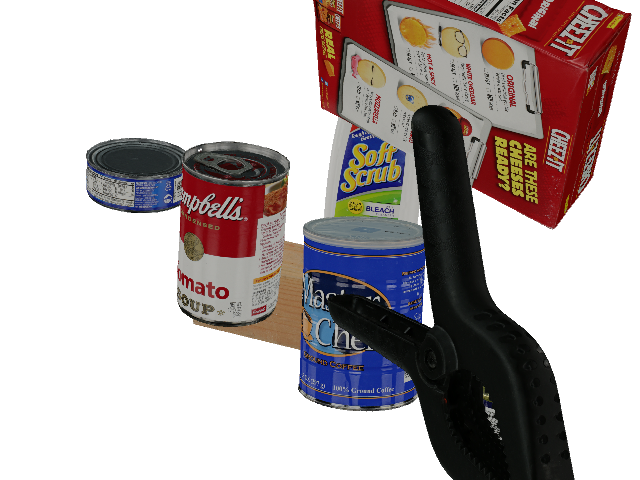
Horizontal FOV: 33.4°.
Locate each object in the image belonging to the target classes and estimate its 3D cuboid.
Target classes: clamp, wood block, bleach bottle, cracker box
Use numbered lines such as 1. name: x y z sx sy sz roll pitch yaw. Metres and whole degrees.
1. clamp: 0.070 0.047 0.531 0.036 0.165 0.210 -7 44 -26
2. wood block: -0.028 0.060 1.180 0.206 0.091 0.090 12 23 17
3. bleach bottle: 0.052 -0.097 1.052 0.103 0.251 0.068 8 28 12
4. cracker box: 0.098 -0.124 0.759 0.214 0.072 0.164 29 -29 23

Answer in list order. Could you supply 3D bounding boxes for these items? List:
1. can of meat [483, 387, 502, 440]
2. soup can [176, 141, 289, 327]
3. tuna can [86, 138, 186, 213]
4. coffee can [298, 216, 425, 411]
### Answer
1. can of meat: 0.204 0.191 1.126 0.058 0.084 0.101 12 16 31
2. soup can: -0.057 -0.004 0.685 0.068 0.102 0.068 5 25 -3
3. tuna can: -0.149 -0.054 0.878 0.086 0.034 0.086 5 25 -3
4. coffee can: 0.034 0.058 0.885 0.103 0.140 0.103 2 12 -1
